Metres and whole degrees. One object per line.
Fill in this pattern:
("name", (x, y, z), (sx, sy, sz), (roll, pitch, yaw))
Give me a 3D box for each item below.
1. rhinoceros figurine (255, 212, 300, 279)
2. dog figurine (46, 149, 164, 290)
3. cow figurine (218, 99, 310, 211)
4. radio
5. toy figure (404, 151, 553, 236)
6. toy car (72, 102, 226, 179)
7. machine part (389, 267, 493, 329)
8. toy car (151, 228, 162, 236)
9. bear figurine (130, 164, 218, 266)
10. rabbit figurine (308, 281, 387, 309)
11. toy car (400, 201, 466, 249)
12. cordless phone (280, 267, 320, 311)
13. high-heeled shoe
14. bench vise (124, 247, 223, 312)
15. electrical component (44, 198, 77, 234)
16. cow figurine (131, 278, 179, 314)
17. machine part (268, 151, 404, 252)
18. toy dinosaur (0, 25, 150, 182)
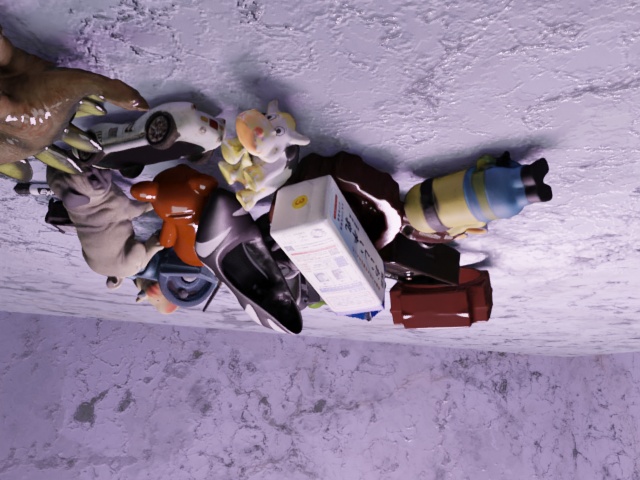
("rhinoceros figurine", (-0.093, 0.004, 0.843), (0.191, 0.112, 0.073), (10, 127, 39))
("dog figurine", (-0.319, -0.023, 0.759), (0.121, 0.172, 0.190), (-10, 169, 8))
("cow figurine", (-0.053, -0.099, 0.589), (0.098, 0.068, 0.167), (-33, 176, -20))
("radio", (0.151, 0.032, 0.994), (0.131, 0.073, 0.229), (-4, 163, 42))
("toy figure", (0.190, -0.058, 0.676), (0.089, 0.082, 0.180), (14, 163, -42))
("toy car", (-0.199, -0.112, 0.617), (0.202, 0.056, 0.073), (-5, 168, 31))
("machine part", (0.258, 0.118, 1.139), (0.202, 0.087, 0.201), (-7, -172, 23))
("toy car", (-0.269, 0.034, 1.068), (0.161, 0.109, 0.103), (20, -179, -24))
("bear figurine", (-0.182, -0.051, 0.747), (0.120, 0.132, 0.195), (-12, 145, -1))
("rabbit figurine", (0.061, 0.071, 1.156), (0.159, 0.121, 0.170), (-13, 176, 28))
("toy car", (0.132, -0.028, 0.817), (0.202, 0.053, 0.089), (19, 153, -25))
("cordless phone", (-0.070, 0.057, 1.013), (0.089, 0.146, 0.184), (-9, 161, 15))
("high-heeled shoe", (-0.083, 0.042, 0.715), (0.145, 0.086, 0.248), (37, 156, 20))
("bench vise", (-0.245, 0.043, 0.902), (0.241, 0.129, 0.223), (3, 154, 43))
("electrical component", (-0.403, -0.038, 0.935), (0.119, 0.047, 0.075), (6, 164, -3))
("cow figurine", (-0.355, 0.077, 1.126), (0.195, 0.085, 0.127), (44, 174, 26))
("machine part", (0.023, -0.043, 0.723), (0.179, 0.056, 0.179), (7, 144, 5))
("toy dinosaur", (-0.357, -0.119, 0.545), (0.472, 0.105, 0.198), (2, 168, 21))
